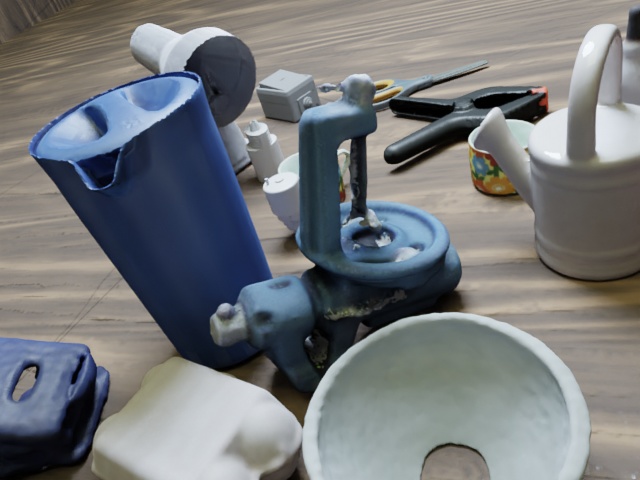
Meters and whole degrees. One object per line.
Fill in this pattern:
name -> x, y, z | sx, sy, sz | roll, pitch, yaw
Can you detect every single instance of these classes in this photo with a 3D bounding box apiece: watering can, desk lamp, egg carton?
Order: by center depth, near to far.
egg carton -> -0.089, 0.148, 0.414 | 0.149, 0.069, 0.107 | 9, 44, 34
watering can -> 0.210, -0.071, 0.458 | 0.172, 0.194, 0.101 | -4, 38, 21
desk lamp -> -0.168, -0.186, 0.779 | 0.118, 0.214, 0.202 | -40, 40, -26

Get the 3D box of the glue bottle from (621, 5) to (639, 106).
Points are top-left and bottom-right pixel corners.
glue bottle -> 0.281, -0.124, 0.515 | 0.077, 0.173, 0.037 | 18, 50, 41

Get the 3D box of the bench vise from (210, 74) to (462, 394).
bench vise -> 0.012, 0.005, 0.428 | 0.121, 0.220, 0.208 | 20, 51, 42

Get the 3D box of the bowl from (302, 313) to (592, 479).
bowl -> 0.078, 0.129, 0.356 | 0.167, 0.075, 0.167 | -13, 35, 10

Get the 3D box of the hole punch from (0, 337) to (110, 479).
hole punch -> -0.248, 0.133, 0.492 | 0.101, 0.091, 0.108 | -15, 35, 6
